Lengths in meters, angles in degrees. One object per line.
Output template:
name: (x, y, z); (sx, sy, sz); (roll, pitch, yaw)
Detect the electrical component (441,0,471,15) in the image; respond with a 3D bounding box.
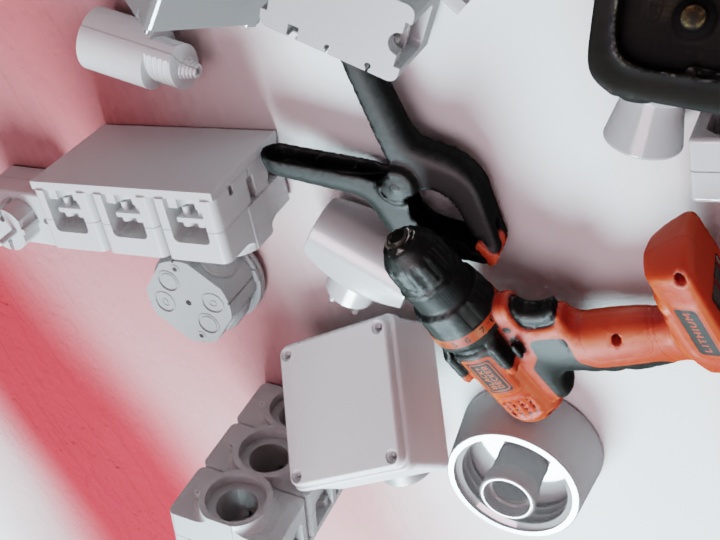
electrical component: (0.058, -0.180, 0.547); (0.056, 0.089, 0.050); (42, 133, -5)

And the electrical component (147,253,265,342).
electrical component: (-0.117, 0.011, 0.815); (0.080, 0.051, 0.080); (15, 129, 19)

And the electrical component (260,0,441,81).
electrical component: (-0.003, -0.157, 0.622); (0.089, 0.055, 0.050); (26, 132, 10)

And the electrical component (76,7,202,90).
electrical component: (-0.143, -0.144, 0.719); (0.081, 0.043, 0.043); (20, 131, 15)

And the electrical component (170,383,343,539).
electrical component: (-0.068, 0.161, 0.832); (0.089, 0.150, 0.061); (13, 130, 20)

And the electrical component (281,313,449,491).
electrical component: (0.002, 0.097, 0.774); (0.109, 0.056, 0.108); (-20, 69, 38)

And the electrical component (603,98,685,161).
electrical component: (0.160, -0.094, 0.585); (0.045, 0.045, 0.055); (18, 129, 17)

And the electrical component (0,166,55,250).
electrical component: (-0.265, -0.041, 0.841); (0.066, 0.076, 0.047); (8, 127, 24)

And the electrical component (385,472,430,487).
electrical component: (0.028, 0.132, 0.829); (0.045, 0.045, 0.055); (-8, 119, 33)

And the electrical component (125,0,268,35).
electrical component: (-0.091, -0.184, 0.631); (0.061, 0.096, 0.061); (56, 138, 23)

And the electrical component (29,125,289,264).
electrical component: (-0.137, -0.052, 0.752); (0.150, 0.089, 0.061); (6, 126, 26)

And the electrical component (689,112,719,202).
electrical component: (0.218, -0.048, 0.586); (0.066, 0.047, 0.076); (4, 125, 27)

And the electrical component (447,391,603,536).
electrical component: (0.115, 0.144, 0.778); (0.108, 0.060, 0.108); (15, 130, 19)

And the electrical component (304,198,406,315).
electrical component: (0.000, 0.000, 0.746); (0.077, 0.044, 0.079); (30, 133, 6)
